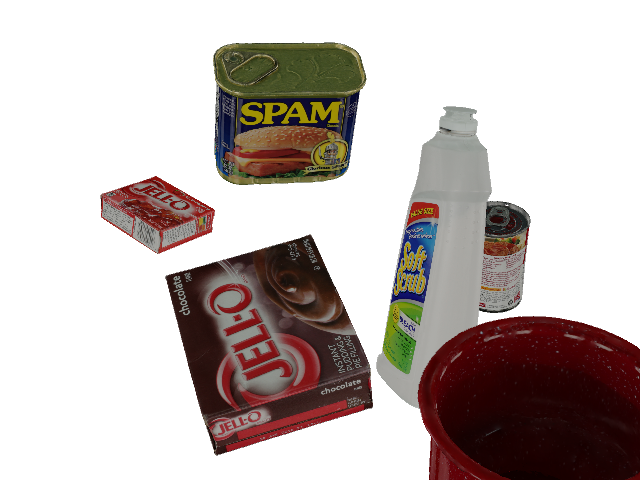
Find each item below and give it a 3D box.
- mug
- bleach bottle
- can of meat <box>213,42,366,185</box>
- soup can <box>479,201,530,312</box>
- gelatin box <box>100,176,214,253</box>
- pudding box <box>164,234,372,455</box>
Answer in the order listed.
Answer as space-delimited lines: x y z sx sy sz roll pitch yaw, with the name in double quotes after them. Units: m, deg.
0.094 0.089 0.397 0.117 0.081 0.093 5 36 9 "mug"
0.101 0.011 0.909 0.068 0.251 0.103 -1 17 -18 "bleach bottle"
-0.025 -0.087 0.745 0.102 0.084 0.057 -2 45 -10 "can of meat"
0.187 0.018 1.146 0.068 0.102 0.068 -2 34 1 "soup can"
-0.161 -0.027 1.050 0.089 0.030 0.073 30 35 31 "gelatin box"
-0.030 0.055 0.590 0.090 0.039 0.113 -15 42 -9 "pudding box"
